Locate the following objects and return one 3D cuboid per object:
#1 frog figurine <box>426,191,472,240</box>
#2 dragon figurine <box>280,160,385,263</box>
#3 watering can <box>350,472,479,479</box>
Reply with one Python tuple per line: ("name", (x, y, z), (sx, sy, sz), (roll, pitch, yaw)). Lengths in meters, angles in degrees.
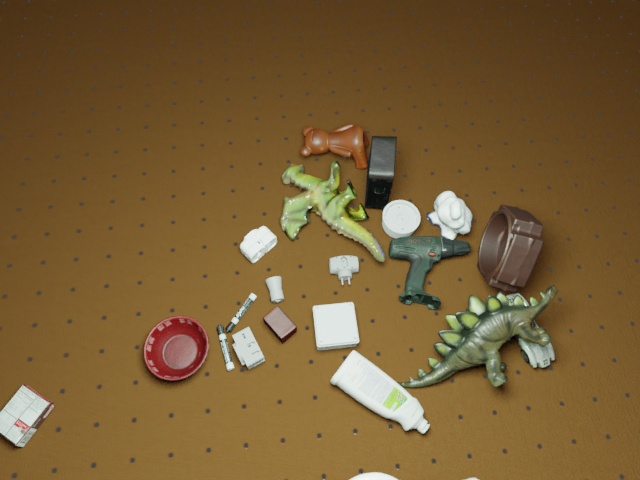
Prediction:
("frog figurine", (0.379, -0.081, 1.458), (0.123, 0.156, 0.140), (-11, 65, -9))
("dragon figurine", (0.005, -0.075, 1.493), (0.242, 0.120, 0.418), (-25, 64, 5))
("watering can", (0.154, 0.561, 1.092), (0.348, 0.219, 0.106), (0, 46, -3))
